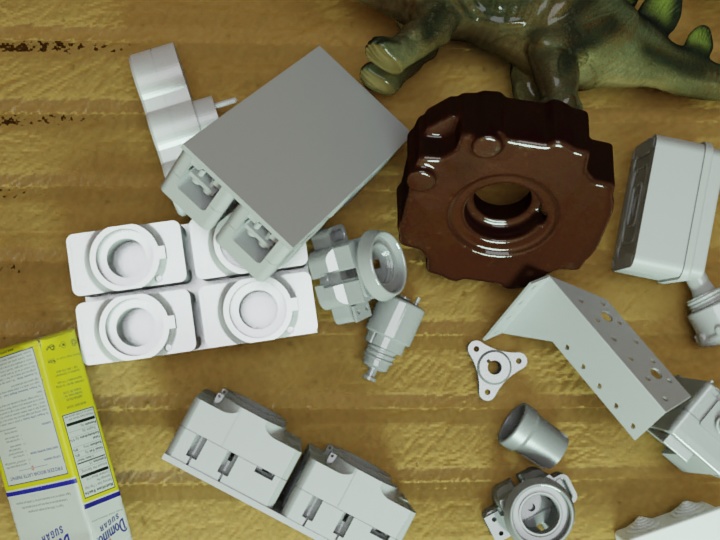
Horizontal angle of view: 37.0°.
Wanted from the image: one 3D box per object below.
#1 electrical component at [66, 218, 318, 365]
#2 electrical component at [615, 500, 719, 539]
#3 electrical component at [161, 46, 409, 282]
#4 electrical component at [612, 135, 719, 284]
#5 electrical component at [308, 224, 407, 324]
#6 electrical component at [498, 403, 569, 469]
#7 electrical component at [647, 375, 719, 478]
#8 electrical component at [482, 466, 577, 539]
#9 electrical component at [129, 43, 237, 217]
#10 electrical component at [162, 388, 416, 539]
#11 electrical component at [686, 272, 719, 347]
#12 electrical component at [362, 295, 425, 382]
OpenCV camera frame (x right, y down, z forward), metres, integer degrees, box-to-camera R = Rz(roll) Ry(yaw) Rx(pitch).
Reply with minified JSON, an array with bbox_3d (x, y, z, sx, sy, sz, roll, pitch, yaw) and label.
[{"bbox_3d":[-0.133,0.012,0.870,0.186,0.060,0.105,-8,88,-4],"label":"electrical component"},{"bbox_3d":[0.267,0.246,0.887,0.100,0.048,0.099,-18,89,-4],"label":"electrical component"},{"bbox_3d":[-0.054,-0.084,0.832,0.105,0.060,0.186,43,45,0],"label":"electrical component"},{"bbox_3d":[0.254,-0.048,0.887,0.057,0.078,0.113,11,87,0],"label":"electrical component"},{"bbox_3d":[0.000,0.000,0.858,0.057,0.058,0.078,-13,95,33],"label":"electrical component"},{"bbox_3d":[0.144,0.139,0.891,0.046,0.040,0.040,35,86,-6],"label":"electrical component"},{"bbox_3d":[0.275,0.129,0.870,0.062,0.096,0.061,41,86,-1],"label":"electrical component"},{"bbox_3d":[0.142,0.196,0.879,0.078,0.057,0.058,-27,89,-4],"label":"electrical component"},{"bbox_3d":[-0.133,-0.120,0.880,0.074,0.052,0.138,-18,88,-4],"label":"electrical component"},{"bbox_3d":[-0.053,0.158,0.845,0.186,0.105,0.060,28,86,-2],"label":"electrical component"},{"bbox_3d":[0.295,0.031,0.903,0.048,0.048,0.062,-25,82,-4],"label":"electrical component"},{"bbox_3d":[0.023,0.054,0.887,0.040,0.040,0.078,24,87,-2],"label":"electrical component"}]
